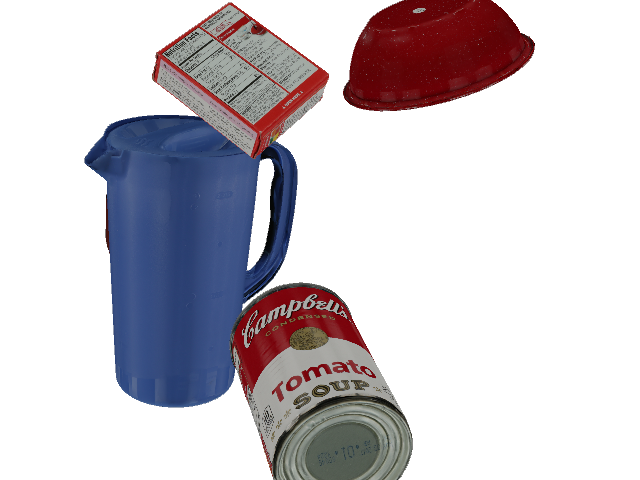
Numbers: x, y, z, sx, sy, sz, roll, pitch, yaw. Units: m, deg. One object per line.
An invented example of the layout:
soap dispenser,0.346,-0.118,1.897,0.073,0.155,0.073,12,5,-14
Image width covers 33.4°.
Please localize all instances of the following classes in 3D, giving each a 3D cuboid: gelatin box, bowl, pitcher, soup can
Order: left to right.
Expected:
pitcher,-0.114,0.017,0.938,0.149,0.243,0.144,10,22,14
gelatin box,-0.052,-0.104,0.687,0.073,0.089,0.030,-45,-13,-34
soup can,-0.002,0.075,0.524,0.068,0.068,0.102,0,28,-17
bowl,0.089,-0.163,0.871,0.162,0.055,0.162,-15,25,7

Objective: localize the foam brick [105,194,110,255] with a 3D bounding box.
foam brick,-0.188,-0.018,1.136,0.078,0.051,0.053,-3,24,-16
